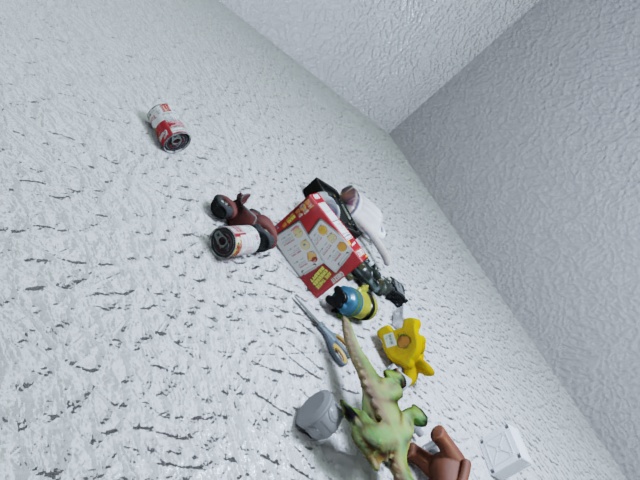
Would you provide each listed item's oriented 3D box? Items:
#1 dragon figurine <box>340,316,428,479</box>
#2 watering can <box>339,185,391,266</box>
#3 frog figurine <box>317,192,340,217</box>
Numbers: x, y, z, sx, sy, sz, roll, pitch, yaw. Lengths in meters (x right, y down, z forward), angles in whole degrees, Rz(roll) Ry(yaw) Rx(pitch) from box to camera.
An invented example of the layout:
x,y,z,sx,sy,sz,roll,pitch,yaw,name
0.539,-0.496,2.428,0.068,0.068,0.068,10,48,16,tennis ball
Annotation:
x,y,z,sx,sy,sz,roll,pitch,yaw,name
0.107,0.330,1.000,0.416,0.121,0.241,58,11,20,dragon figurine
0.163,-0.068,1.851,0.222,0.103,0.356,37,24,-28,watering can
0.005,-0.079,1.561,0.161,0.122,0.136,-54,135,-77,frog figurine
